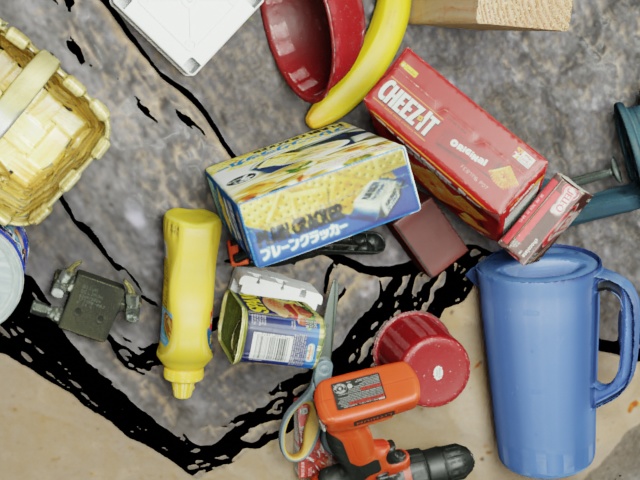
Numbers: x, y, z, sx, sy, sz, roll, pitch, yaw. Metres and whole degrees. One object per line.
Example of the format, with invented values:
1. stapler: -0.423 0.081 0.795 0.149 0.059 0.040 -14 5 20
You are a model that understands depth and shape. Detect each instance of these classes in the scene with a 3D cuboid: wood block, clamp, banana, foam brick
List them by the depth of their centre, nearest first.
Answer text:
1. wood block: 0.158 -0.249 1.026 0.090 0.206 0.090 1 101 -14
2. banana: 0.048 -0.200 1.095 0.069 0.037 0.198 15 106 -26
3. clamp: -0.007 0.001 1.113 0.171 0.120 0.039 -12 63 9
4. foam brick: 0.111 -0.008 1.146 0.051 0.053 0.078 -38 108 -3

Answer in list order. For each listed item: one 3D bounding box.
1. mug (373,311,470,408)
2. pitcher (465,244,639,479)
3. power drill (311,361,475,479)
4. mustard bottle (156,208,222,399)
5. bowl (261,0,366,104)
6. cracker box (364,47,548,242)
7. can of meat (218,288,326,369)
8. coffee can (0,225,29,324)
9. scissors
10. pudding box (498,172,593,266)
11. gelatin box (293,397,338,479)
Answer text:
1. mug: 0.103 0.138 1.159 0.117 0.081 0.093 -32 107 -5
2. pitcher: 0.252 0.133 1.163 0.145 0.149 0.243 -10 107 -13
3. power drill: 0.071 0.210 1.110 0.184 0.057 0.187 -14 132 -5
4. mustard bottle: -0.135 0.068 1.082 0.058 0.096 0.192 2 101 -14
5. bowl: -0.001 -0.216 1.027 0.055 0.162 0.162 -18 105 -21
6. cracker box: 0.130 -0.081 1.026 0.164 0.213 0.072 41 91 11
7. can of meat: -0.049 0.088 1.044 0.083 0.102 0.057 9 99 -16
8. coffee can: -0.329 0.022 1.005 0.102 0.140 0.103 -3 102 -13
9. scissors: 0.018 0.149 1.146 0.096 0.016 0.202 21 94 -17
10. pudding box: 0.226 -0.021 1.059 0.039 0.113 0.090 42 103 11
11. gelatin box: 0.009 0.216 1.180 0.073 0.030 0.089 -3 102 -12
